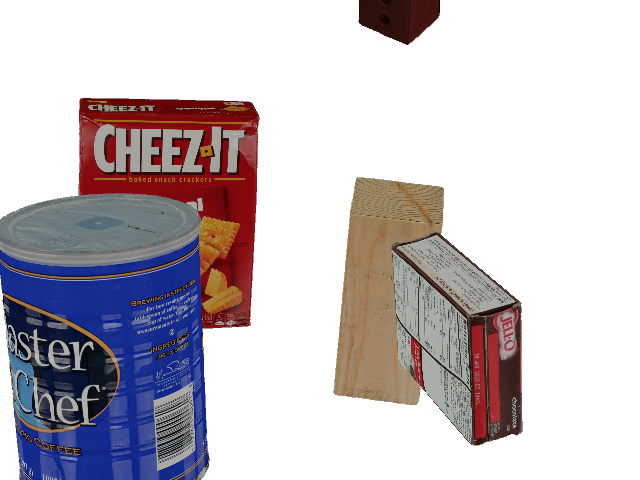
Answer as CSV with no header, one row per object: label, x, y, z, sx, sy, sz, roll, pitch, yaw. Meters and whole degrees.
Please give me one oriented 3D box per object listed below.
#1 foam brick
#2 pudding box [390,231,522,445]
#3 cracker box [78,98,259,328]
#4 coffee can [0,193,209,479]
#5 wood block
foam brick,0.066,-0.212,0.882,0.053,0.078,0.051,28,57,23
pudding box,0.083,0.057,0.656,0.039,0.090,0.114,-13,26,-18
cracker box,-0.144,-0.022,1.007,0.164,0.214,0.072,-1,20,-12
coffee can,-0.111,0.056,0.558,0.103,0.140,0.103,0,18,0
wood block,0.068,0.052,1.076,0.090,0.206,0.090,7,26,4
